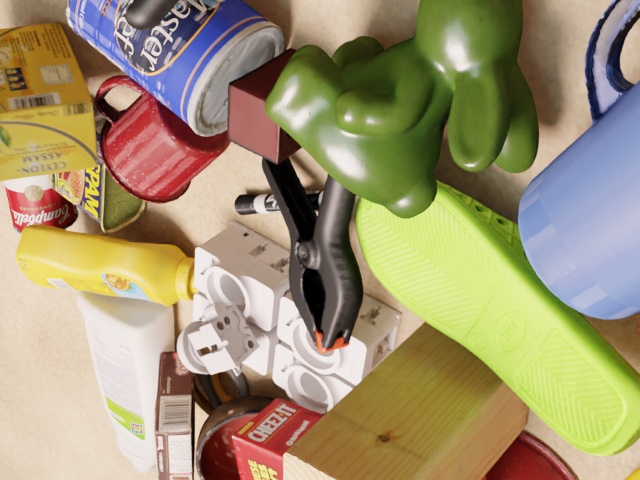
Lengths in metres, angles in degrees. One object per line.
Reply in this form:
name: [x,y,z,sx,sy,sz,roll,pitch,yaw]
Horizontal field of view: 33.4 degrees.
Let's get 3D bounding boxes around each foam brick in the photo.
foam brick: [-0.028,-0.103,0.815,0.051,0.078,0.053,26,133,25]

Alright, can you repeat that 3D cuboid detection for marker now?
marker: [-0.029,-0.032,0.907,0.121,0.020,0.020,-1,116,43]

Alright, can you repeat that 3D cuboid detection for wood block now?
wood block: [0.071,0.148,0.798,0.091,0.205,0.090,23,130,30]

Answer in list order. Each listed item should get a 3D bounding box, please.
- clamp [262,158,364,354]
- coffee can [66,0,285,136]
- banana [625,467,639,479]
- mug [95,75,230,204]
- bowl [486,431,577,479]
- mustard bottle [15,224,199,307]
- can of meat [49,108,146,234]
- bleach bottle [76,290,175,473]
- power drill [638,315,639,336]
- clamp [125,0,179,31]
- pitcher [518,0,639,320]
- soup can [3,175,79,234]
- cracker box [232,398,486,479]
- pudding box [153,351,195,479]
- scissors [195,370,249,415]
clamp: [-0.006,0.001,0.851,0.120,0.039,0.171,20,113,58]
coffee can: [-0.112,-0.163,0.832,0.140,0.102,0.103,40,137,15]
banana: [0.265,0.184,0.773,0.069,0.037,0.198,56,138,1]
mug: [-0.136,-0.097,0.902,0.117,0.093,0.082,40,136,-17]
bowl: [0.146,0.232,0.900,0.162,0.055,0.162,22,130,29]
mustard bottle: [-0.190,0.028,1.036,0.192,0.058,0.096,8,161,16]
can of meat: [-0.213,-0.071,1.019,0.084,0.057,0.102,34,135,24]
bleach bottle: [-0.203,0.158,1.161,0.103,0.068,0.251,28,135,27]
power drill: [0.295,0.093,0.638,0.188,0.057,0.185,65,151,7]
clamp: [-0.063,-0.256,0.742,0.210,0.036,0.164,-19,76,26]
pitcher: [0.215,-0.057,0.596,0.144,0.149,0.243,16,147,-22]
soup can: [-0.287,-0.064,1.081,0.069,0.068,0.102,20,129,32]
cracker box: [0.037,0.243,0.907,0.214,0.072,0.164,15,127,35]
pudding box: [-0.143,0.180,1.064,0.039,0.113,0.090,0,127,-3]
scissors: [-0.078,0.201,1.109,0.096,0.016,0.202,-29,96,48]
